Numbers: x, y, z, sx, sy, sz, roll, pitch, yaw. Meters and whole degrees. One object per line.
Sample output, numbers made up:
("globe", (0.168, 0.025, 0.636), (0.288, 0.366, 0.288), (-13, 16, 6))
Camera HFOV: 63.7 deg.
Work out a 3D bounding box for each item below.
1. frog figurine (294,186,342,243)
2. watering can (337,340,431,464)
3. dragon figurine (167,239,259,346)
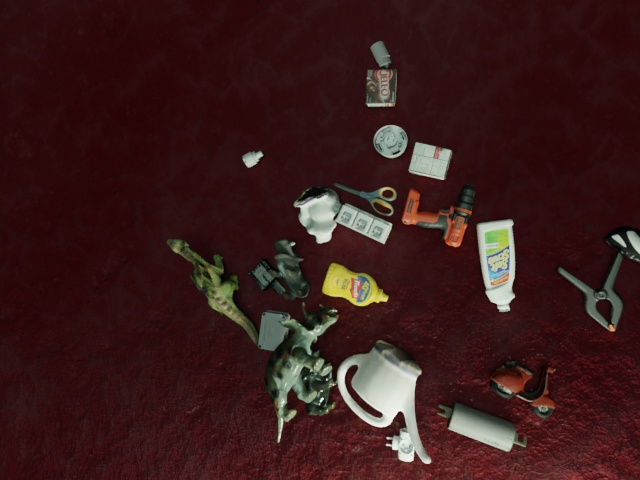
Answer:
("frog figurine", (0.005, -0.079, 1.563), (0.137, 0.125, 0.157), (-27, 117, 1))
("watering can", (0.207, 0.429, 1.439), (0.351, 0.103, 0.224), (33, 94, 28))
("dragon figurine", (-0.317, 0.151, 1.529), (0.122, 0.241, 0.414), (-40, 76, 3))
